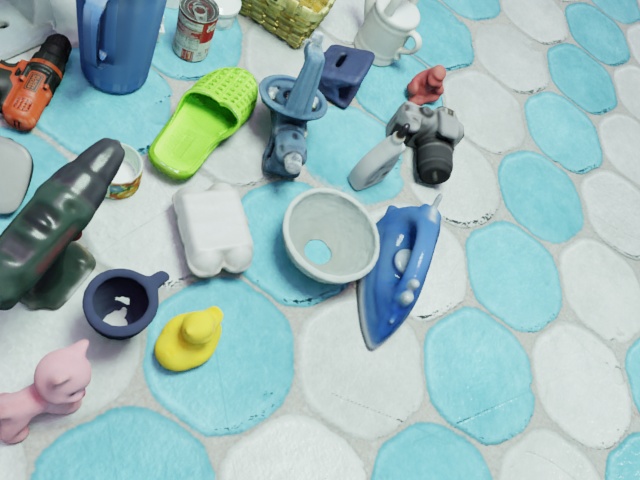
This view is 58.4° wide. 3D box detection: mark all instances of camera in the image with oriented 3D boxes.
[{"bbox_3d":[0.211,-0.187,1.102,0.143,0.100,0.137,14,60,-16],"label":"camera"}]

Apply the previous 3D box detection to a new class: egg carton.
[{"bbox_3d":[-0.162,-0.016,0.872,0.107,0.069,0.150,-9,69,-27],"label":"egg carton"}]

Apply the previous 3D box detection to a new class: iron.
[{"bbox_3d":[0.141,0.045,0.930,0.119,0.141,0.258,25,58,-10],"label":"iron"}]

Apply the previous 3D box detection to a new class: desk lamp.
[{"bbox_3d":[-0.442,-0.402,0.859,0.118,0.213,0.204,43,56,2],"label":"desk lamp"}]

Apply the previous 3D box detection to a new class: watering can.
[{"bbox_3d":[0.145,-0.458,1.155,0.173,0.193,0.101,33,57,-5],"label":"watering can"}]

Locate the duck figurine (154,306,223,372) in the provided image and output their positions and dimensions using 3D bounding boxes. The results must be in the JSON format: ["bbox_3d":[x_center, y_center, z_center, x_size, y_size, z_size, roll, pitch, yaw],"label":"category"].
[{"bbox_3d":[-0.174,0.129,0.783,0.105,0.086,0.077,-38,83,-33],"label":"duck figurine"}]

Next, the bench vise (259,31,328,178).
[{"bbox_3d":[-0.027,-0.216,0.942,0.122,0.219,0.207,-10,69,-27],"label":"bench vise"}]

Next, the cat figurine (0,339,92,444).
[{"bbox_3d":[-0.324,0.176,0.675,0.128,0.117,0.067,-30,79,-32],"label":"cat figurine"}]

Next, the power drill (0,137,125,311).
[{"bbox_3d":[-0.327,-0.001,0.710,0.076,0.208,0.230,32,57,-5],"label":"power drill"}]

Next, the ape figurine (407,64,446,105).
[{"bbox_3d":[0.226,-0.326,1.184,0.078,0.092,0.076,21,58,-13],"label":"ape figurine"}]

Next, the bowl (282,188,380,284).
[{"bbox_3d":[0.009,0.003,0.933,0.168,0.074,0.167,10,61,-19],"label":"bowl"}]

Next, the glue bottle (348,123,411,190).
[{"bbox_3d":[0.113,-0.150,0.997,0.078,0.173,0.037,-23,75,-31],"label":"glue bottle"}]

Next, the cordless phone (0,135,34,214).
[{"bbox_3d":[-0.450,-0.120,0.730,0.148,0.184,0.094,15,60,-16],"label":"cordless phone"}]

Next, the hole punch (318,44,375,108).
[{"bbox_3d":[0.040,-0.328,1.105,0.101,0.091,0.109,30,57,-7],"label":"hole punch"}]

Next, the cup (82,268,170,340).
[{"bbox_3d":[-0.256,0.088,0.763,0.118,0.094,0.091,-37,83,-33],"label":"cup"}]
